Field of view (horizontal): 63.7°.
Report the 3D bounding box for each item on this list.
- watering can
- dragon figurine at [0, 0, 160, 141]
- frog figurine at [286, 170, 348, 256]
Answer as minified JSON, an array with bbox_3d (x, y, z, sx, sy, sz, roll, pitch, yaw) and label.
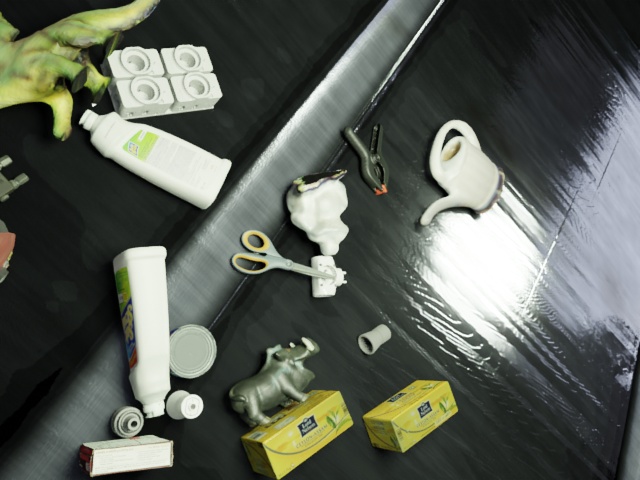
[{"bbox_3d":[0.351,-0.140,1.287,0.222,0.354,0.103,32,-30,-23],"label":"watering can"},{"bbox_3d":[-0.443,-0.309,0.802,0.242,0.419,0.120,25,-29,-4],"label":"dragon figurine"},{"bbox_3d":[0.003,-0.053,1.044,0.123,0.157,0.139,4,25,36],"label":"frog figurine"}]
